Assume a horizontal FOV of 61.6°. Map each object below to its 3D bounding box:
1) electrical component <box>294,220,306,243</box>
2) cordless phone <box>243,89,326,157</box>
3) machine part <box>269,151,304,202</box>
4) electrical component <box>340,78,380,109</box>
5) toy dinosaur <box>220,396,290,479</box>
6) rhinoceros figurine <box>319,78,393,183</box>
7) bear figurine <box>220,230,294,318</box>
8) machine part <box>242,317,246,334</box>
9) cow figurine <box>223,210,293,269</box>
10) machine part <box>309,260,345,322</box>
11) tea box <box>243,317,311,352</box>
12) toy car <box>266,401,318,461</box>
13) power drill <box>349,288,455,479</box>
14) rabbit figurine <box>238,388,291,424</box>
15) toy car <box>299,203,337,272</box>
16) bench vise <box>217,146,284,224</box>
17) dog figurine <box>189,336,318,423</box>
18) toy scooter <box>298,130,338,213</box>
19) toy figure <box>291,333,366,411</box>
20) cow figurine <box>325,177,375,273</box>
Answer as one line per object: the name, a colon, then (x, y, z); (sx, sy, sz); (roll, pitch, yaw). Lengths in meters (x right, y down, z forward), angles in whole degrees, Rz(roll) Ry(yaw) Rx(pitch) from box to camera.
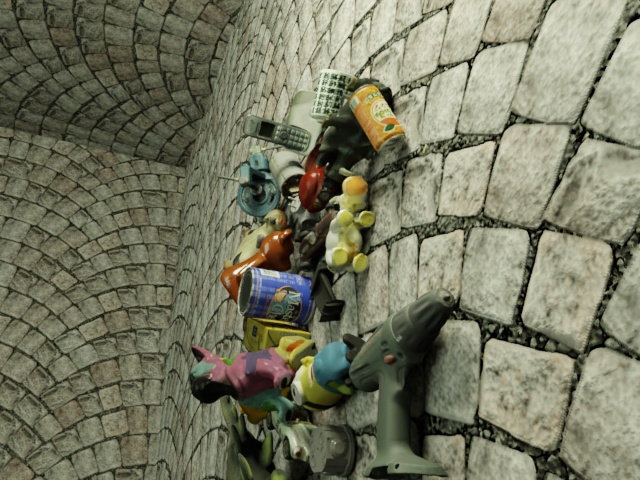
electrical component: (-0.042, -0.027, 1.210); (0.094, 0.021, 0.063); (130, 149, -81)
cordless phone: (-0.074, -0.277, 1.220); (0.089, 0.184, 0.146); (-122, 47, -66)
machine part: (-0.072, -0.154, 1.298); (0.243, 0.079, 0.079); (-121, 47, -60)
electrical component: (0.073, -0.253, 1.027); (0.075, 0.048, 0.119); (-122, 46, -59)
toy dinosaur: (-0.125, 0.437, 0.993); (0.472, 0.105, 0.198); (52, 139, 38)
rhinoceros figurine: (0.059, -0.196, 0.962); (0.190, 0.112, 0.073); (-62, 8, 9)
bear figurine: (-0.123, 0.070, 1.222); (0.132, 0.196, 0.120); (57, 168, -1)
machine part: (-0.140, 0.190, 1.327); (0.179, 0.056, 0.179); (-169, 90, -67)
cow figurine: (-0.145, 0.008, 1.321); (0.195, 0.085, 0.127); (-58, 26, -15)
machine part: (0.009, 0.099, 1.024); (0.084, 0.039, 0.139); (-63, 24, 23)
tea box: (-0.096, 0.212, 1.148); (0.170, 0.098, 0.068); (178, 101, -67)
toy car: (-0.045, 0.345, 0.982); (0.202, 0.073, 0.056); (-162, 83, -69)
power drill: (0.105, 0.191, 0.680); (0.232, 0.086, 0.207); (130, 141, -54)
rabbit figurine: (-0.115, 0.311, 1.169); (0.173, 0.122, 0.162); (-101, 18, -72)
toy car: (-0.002, -0.003, 1.085); (0.202, 0.053, 0.089); (138, 135, -55)
bench vise: (-0.165, -0.156, 1.413); (0.240, 0.129, 0.223); (22, -111, -77)
dog figurine: (-0.133, 0.240, 1.002); (0.191, 0.219, 0.108); (-45, -43, -52)
toy scooter: (0.015, -0.145, 1.085); (0.135, 0.075, 0.183); (-3, 72, 67)
toy figure: (0.020, 0.223, 0.879); (0.180, 0.089, 0.082); (-47, 8, 38)
cow figurine: (0.048, -0.025, 0.953); (0.098, 0.068, 0.167); (156, 124, -71)
